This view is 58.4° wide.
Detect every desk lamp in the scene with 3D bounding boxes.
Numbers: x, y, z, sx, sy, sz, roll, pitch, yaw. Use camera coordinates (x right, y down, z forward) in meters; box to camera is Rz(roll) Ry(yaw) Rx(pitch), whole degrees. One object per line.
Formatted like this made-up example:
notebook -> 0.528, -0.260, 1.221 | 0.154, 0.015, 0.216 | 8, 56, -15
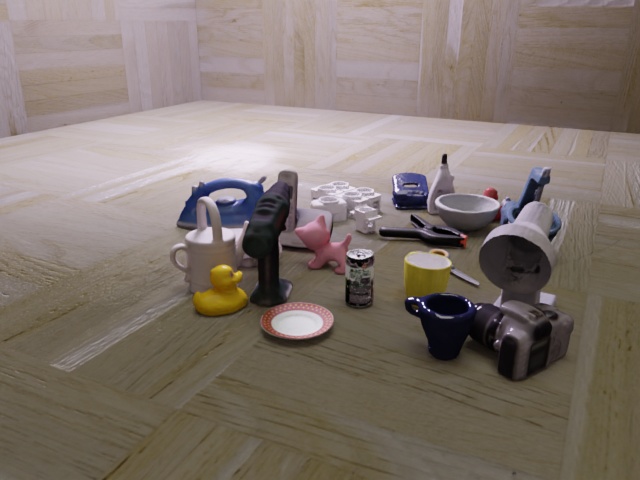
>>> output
desk lamp -> 0.361, 0.049, 1.019 | 0.117, 0.214, 0.204 | 12, 24, 29

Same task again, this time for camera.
camera -> 0.317, 0.141, 0.937 | 0.143, 0.101, 0.136 | -14, 26, -33

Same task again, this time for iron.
iron -> -0.252, -0.100, 1.496 | 0.258, 0.141, 0.118 | 0, 21, 0

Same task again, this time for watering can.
watering can -> -0.213, 0.005, 1.151 | 0.100, 0.194, 0.173 | 16, 26, 35

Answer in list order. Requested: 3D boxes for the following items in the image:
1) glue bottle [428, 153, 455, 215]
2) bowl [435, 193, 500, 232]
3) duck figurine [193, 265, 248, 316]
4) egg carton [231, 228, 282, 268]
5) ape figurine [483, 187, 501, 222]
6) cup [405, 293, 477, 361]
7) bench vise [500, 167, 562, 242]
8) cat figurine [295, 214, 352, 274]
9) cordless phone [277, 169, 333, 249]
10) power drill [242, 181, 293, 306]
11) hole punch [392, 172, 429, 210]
glue bottle -> 0.345, -0.157, 1.605 | 0.078, 0.173, 0.037 | -1, 21, -2
bowl -> 0.385, -0.066, 1.507 | 0.167, 0.075, 0.167 | 0, 21, 0
duck figurine -> -0.189, 0.090, 1.082 | 0.105, 0.086, 0.077 | -11, 24, -27
egg carton -> -0.161, 0.018, 1.290 | 0.150, 0.069, 0.107 | -3, 21, -8
ape figurine -> 0.466, -0.099, 1.570 | 0.076, 0.092, 0.077 | -7, 22, -18
cup -> 0.192, 0.143, 0.937 | 0.117, 0.095, 0.092 | 11, 24, 26
bench vise -> 0.472, -0.076, 1.333 | 0.122, 0.220, 0.206 | -10, 24, -25
cat figurine -> 0.012, 0.005, 1.261 | 0.127, 0.118, 0.067 | 8, 23, 19
cordless phone -> -0.042, -0.073, 1.366 | 0.147, 0.185, 0.094 | 5, 22, 12
power drill -> -0.096, 0.011, 1.119 | 0.075, 0.208, 0.229 | 3, 21, 7
hole punch -> 0.267, -0.144, 1.684 | 0.108, 0.091, 0.101 | 0, 21, -1
